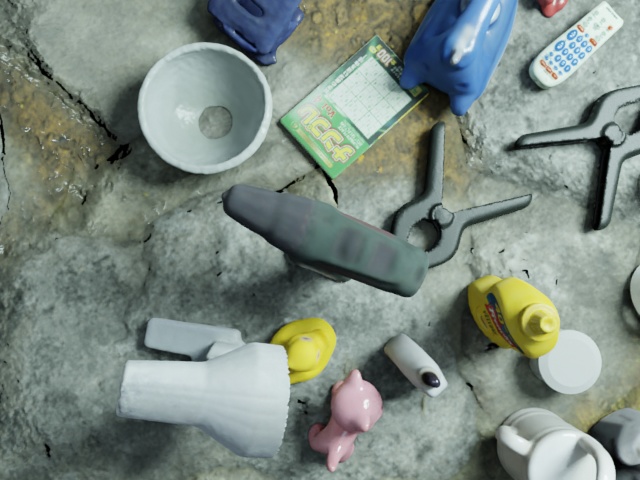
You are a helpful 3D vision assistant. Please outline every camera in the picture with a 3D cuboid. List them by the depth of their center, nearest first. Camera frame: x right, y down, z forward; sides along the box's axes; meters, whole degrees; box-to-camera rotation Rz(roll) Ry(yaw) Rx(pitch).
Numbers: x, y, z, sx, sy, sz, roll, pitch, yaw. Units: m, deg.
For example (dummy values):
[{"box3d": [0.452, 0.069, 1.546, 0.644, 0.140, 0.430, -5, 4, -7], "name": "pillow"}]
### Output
[{"box3d": [0.386, 0.307, 0.713, 0.137, 0.101, 0.143, -24, 88, -2], "name": "camera"}]

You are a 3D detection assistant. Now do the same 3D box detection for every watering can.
[{"box3d": [0.292, 0.269, 0.667, 0.173, 0.194, 0.101, 6, 87, 0], "name": "watering can"}]

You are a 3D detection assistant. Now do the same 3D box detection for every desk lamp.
[{"box3d": [-0.132, 0.164, 0.656, 0.203, 0.213, 0.118, 8, 87, 0], "name": "desk lamp"}]

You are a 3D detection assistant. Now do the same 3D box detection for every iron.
[{"box3d": [0.203, -0.298, 0.719, 0.118, 0.141, 0.258, 27, 87, 1], "name": "iron"}]

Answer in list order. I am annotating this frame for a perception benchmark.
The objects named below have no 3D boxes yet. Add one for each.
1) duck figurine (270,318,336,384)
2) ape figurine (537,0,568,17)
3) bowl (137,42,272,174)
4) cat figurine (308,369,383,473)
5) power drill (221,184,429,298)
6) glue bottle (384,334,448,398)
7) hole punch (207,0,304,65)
[{"box3d": [-0.027, 0.144, 0.722, 0.104, 0.086, 0.077, -35, 88, -2], "name": "duck figurine"}, {"box3d": [0.325, -0.348, 0.748, 0.078, 0.092, 0.076, -5, 87, -1], "name": "ape figurine"}, {"box3d": [-0.143, -0.162, 0.741, 0.167, 0.074, 0.167, 0, 87, -1], "name": "bowl"}, {"box3d": [0.035, 0.222, 0.703, 0.067, 0.117, 0.128, 25, 87, 1], "name": "cat figurine"}, {"box3d": [0.006, 0.002, 0.668, 0.229, 0.208, 0.076, 20, 87, 0], "name": "power drill"}, {"box3d": [0.120, 0.155, 0.680, 0.037, 0.173, 0.078, -43, 88, -2], "name": "glue bottle"}, {"box3d": [-0.082, -0.300, 0.741, 0.108, 0.091, 0.101, 38, 87, 1], "name": "hole punch"}]
